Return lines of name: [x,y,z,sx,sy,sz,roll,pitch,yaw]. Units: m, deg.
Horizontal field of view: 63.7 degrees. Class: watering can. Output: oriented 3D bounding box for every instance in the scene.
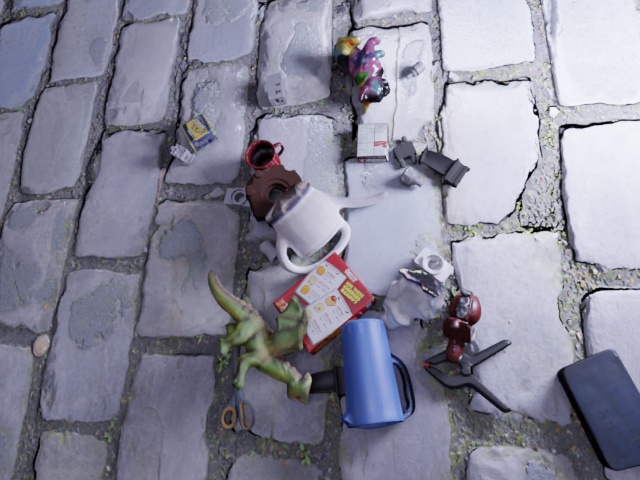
watering can: [0.004,-0.070,1.386,0.350,0.104,0.223,-45,103,-9]

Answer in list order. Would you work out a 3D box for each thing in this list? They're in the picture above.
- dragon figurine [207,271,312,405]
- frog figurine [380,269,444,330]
dragon figurine: [-0.135,0.222,1.295,0.241,0.121,0.415,-26,73,12]
frog figurine: [0.227,0.159,1.284,0.138,0.124,0.157,29,115,13]
